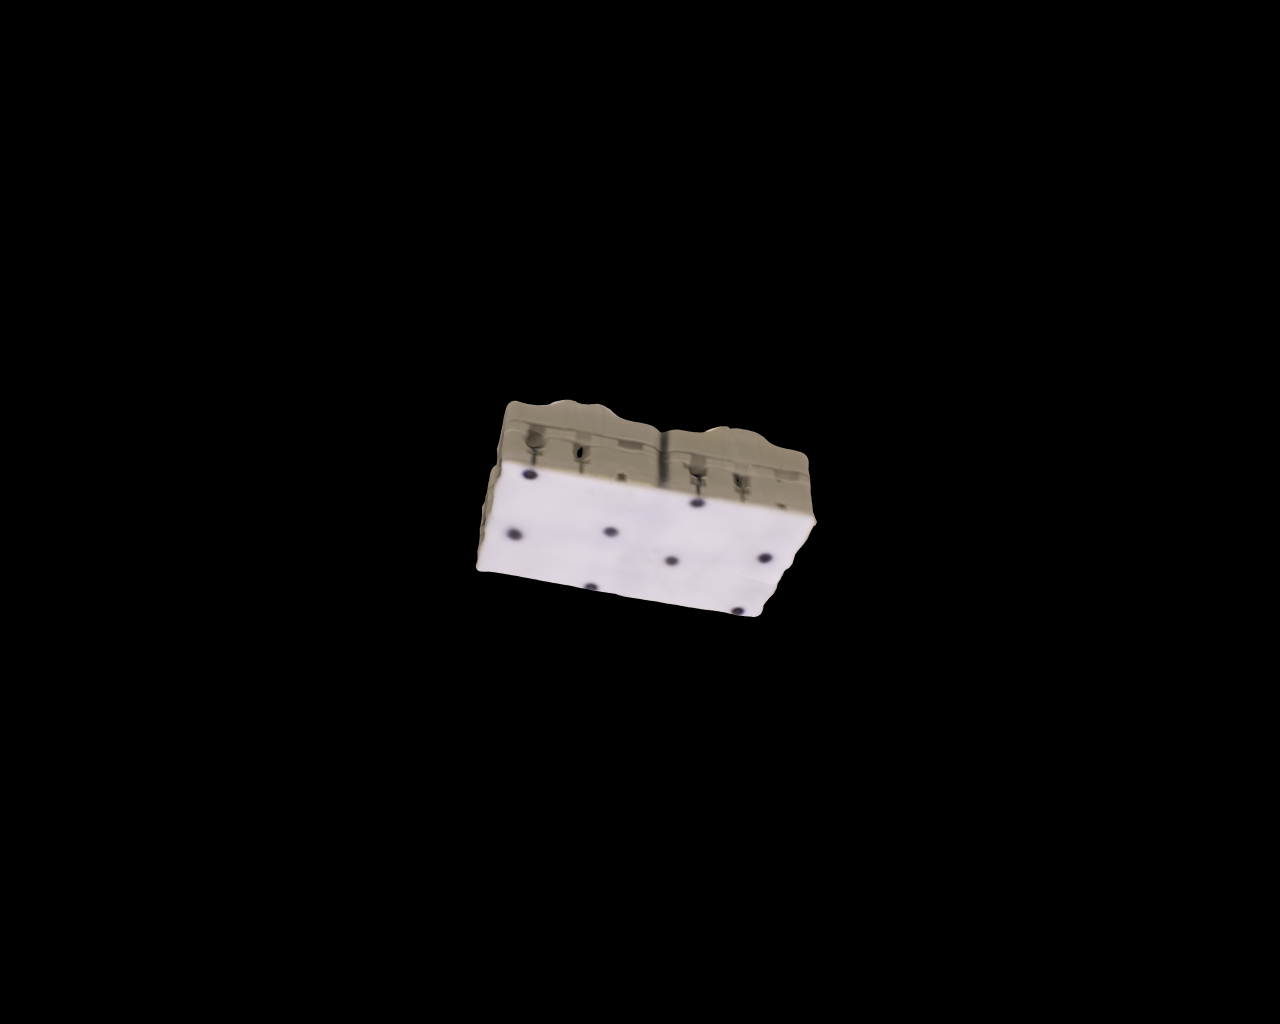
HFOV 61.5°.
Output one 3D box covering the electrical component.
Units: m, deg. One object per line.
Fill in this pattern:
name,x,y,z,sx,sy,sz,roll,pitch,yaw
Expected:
electrical component,0.001,-0.003,0.650,0.186,0.060,0.105,10,-43,-11
